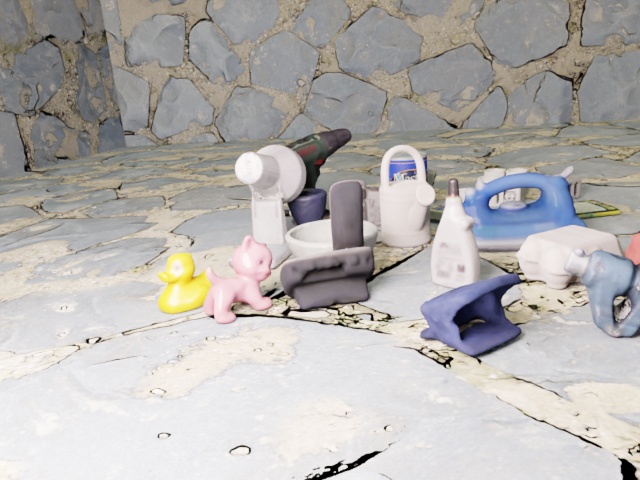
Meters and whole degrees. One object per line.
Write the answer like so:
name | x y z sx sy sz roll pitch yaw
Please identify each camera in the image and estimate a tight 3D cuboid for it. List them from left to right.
camera | 0.099 -0.093 1.326 0.143 0.101 0.136 -5 17 -1

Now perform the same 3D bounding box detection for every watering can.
watering can | 0.172 -0.089 1.126 0.101 0.194 0.172 -18 21 -37

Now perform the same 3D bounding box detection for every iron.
iron | 0.354 -0.061 1.071 0.258 0.141 0.118 -4 17 3

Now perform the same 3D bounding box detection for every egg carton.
egg carton | 0.392 0.025 0.899 0.151 0.069 0.107 -12 18 -23

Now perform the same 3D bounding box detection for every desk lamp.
desk lamp | -0.103 -0.075 1.123 0.117 0.214 0.203 0 17 16

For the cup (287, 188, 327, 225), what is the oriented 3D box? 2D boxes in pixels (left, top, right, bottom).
cup | -0.036 -0.062 1.270 0.117 0.095 0.092 11 23 42

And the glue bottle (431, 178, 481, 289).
glue bottle | 0.209 -0.010 0.887 0.077 0.173 0.037 11 23 42

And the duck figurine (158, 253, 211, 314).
duck figurine | -0.216 0.061 0.922 0.077 0.086 0.105 9 22 39

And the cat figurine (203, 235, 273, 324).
cat figurine | -0.120 0.050 0.875 0.128 0.118 0.067 -18 21 -38

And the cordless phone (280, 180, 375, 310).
cordless phone | 0.008 0.003 0.879 0.148 0.185 0.094 -10 17 -16

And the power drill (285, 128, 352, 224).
power drill | -0.016 -0.149 1.358 0.230 0.208 0.075 -15 19 -30

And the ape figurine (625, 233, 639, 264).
ape figurine | 0.460 0.033 0.814 0.078 0.092 0.076 -4 17 2

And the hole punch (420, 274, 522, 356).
hole punch | 0.187 0.083 0.725 0.109 0.091 0.100 -15 19 -31

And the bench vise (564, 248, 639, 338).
bench vise | 0.408 0.012 0.673 0.207 0.220 0.121 -4 17 2

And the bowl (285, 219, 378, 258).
bowl | 0.023 0.017 1.023 0.167 0.075 0.167 -4 16 2
